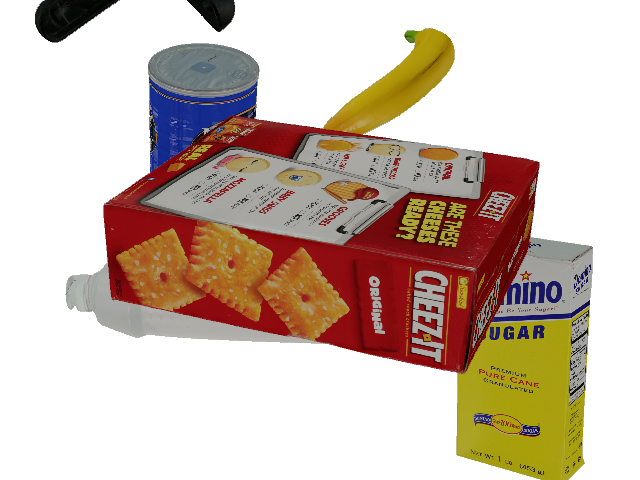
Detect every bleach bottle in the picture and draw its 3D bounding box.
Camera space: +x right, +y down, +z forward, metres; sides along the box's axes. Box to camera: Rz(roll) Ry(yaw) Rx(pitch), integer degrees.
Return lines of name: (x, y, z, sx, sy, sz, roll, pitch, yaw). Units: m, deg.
bleach bottle: (-0.083, 0.039, 0.888, 0.251, 0.068, 0.102, 0, 33, 4)

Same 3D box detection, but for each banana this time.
banana: (0.073, -0.141, 0.935, 0.070, 0.037, 0.197, -16, 23, 39)

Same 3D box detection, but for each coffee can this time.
coffee can: (-0.113, -0.104, 1.022, 0.103, 0.140, 0.103, 4, 34, -3)

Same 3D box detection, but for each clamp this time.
clamp: (-0.096, -0.178, 0.676, 0.120, 0.171, 0.039, 8, -42, 10)

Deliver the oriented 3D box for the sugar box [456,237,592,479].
sugar box: (0.150, 0.086, 0.800, 0.093, 0.176, 0.048, 9, 21, 34)

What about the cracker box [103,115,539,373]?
cracker box: (0.006, -0.006, 0.634, 0.214, 0.072, 0.164, 11, 28, 19)
